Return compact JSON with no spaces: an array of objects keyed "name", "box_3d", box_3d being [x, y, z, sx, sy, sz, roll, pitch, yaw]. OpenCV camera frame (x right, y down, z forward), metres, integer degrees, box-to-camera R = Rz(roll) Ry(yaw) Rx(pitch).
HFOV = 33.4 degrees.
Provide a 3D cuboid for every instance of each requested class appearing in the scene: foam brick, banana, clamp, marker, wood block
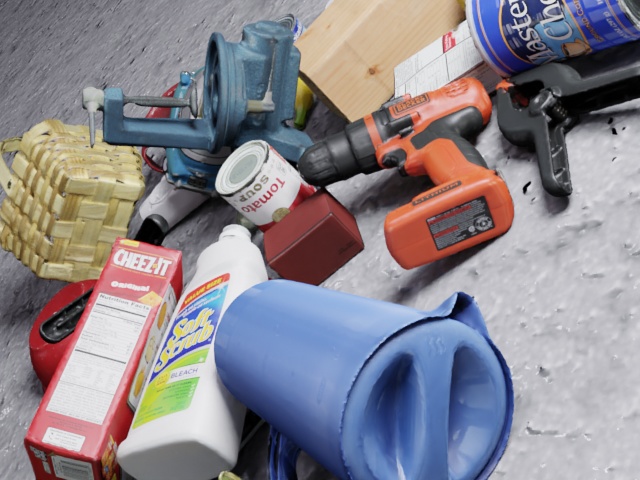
[{"name":"foam brick","box_3d":[-0.006,0.001,0.987,0.078,0.053,0.051,-38,31,13]},{"name":"banana","box_3d":[-0.056,-0.182,1.282,0.069,0.037,0.198,-51,30,-7]},{"name":"clamp","box_3d":[0.200,-0.110,0.866,0.120,0.039,0.171,-41,30,9]},{"name":"marker","box_3d":[-0.071,0.169,0.904,0.121,0.020,0.020,-50,30,-5]},{"name":"wood block","box_3d":[0.070,-0.229,1.123,0.206,0.090,0.090,-46,30,1]},{"name":"clamp","box_3d":[-0.196,0.033,1.106,0.164,0.036,0.210,-45,-3,8]}]

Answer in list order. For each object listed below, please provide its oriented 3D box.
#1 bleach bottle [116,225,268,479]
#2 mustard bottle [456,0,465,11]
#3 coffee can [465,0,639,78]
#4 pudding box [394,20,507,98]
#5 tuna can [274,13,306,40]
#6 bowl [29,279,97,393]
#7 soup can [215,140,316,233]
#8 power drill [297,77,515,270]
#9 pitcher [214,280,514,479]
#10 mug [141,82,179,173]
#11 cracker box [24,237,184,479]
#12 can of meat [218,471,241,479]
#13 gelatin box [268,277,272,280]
[{"name":"bleach bottle","box_3d":[-0.101,0.090,0.941,0.103,0.068,0.250,-22,40,30]},{"name":"mustard bottle","box_3d":[0.217,-0.263,1.005,0.192,0.058,0.096,8,59,55]},{"name":"coffee can","box_3d":[0.209,-0.204,0.901,0.141,0.102,0.102,-12,45,45]},{"name":"pudding box","box_3d":[0.123,-0.157,1.022,0.114,0.039,0.090,-32,34,28]},{"name":"tuna can","box_3d":[-0.054,-0.246,1.359,0.086,0.033,0.086,-33,33,24]},{"name":"bowl","box_3d":[-0.281,0.100,1.221,0.162,0.055,0.162,-33,32,24]},{"name":"soup can","box_3d":[-0.043,-0.041,1.030,0.069,0.102,0.068,-30,37,25]},{"name":"power drill","box_3d":[0.075,-0.057,0.910,0.184,0.057,0.187,-24,37,7]},{"name":"pitcher","box_3d":[0.011,0.108,0.772,0.149,0.145,0.243,-24,17,-24]},{"name":"mug","box_3d":[-0.168,-0.130,1.321,0.117,0.081,0.093,-45,30,4]},{"name":"cracker box","box_3d":[-0.187,0.130,0.961,0.164,0.072,0.213,98,-172,-54]},{"name":"can of meat","box_3d":[-0.076,0.238,0.793,0.084,0.057,0.102,-44,30,10]},{"name":"gelatin box","box_3d":[-0.082,0.069,1.025,0.089,0.030,0.073,3,57,54]}]
